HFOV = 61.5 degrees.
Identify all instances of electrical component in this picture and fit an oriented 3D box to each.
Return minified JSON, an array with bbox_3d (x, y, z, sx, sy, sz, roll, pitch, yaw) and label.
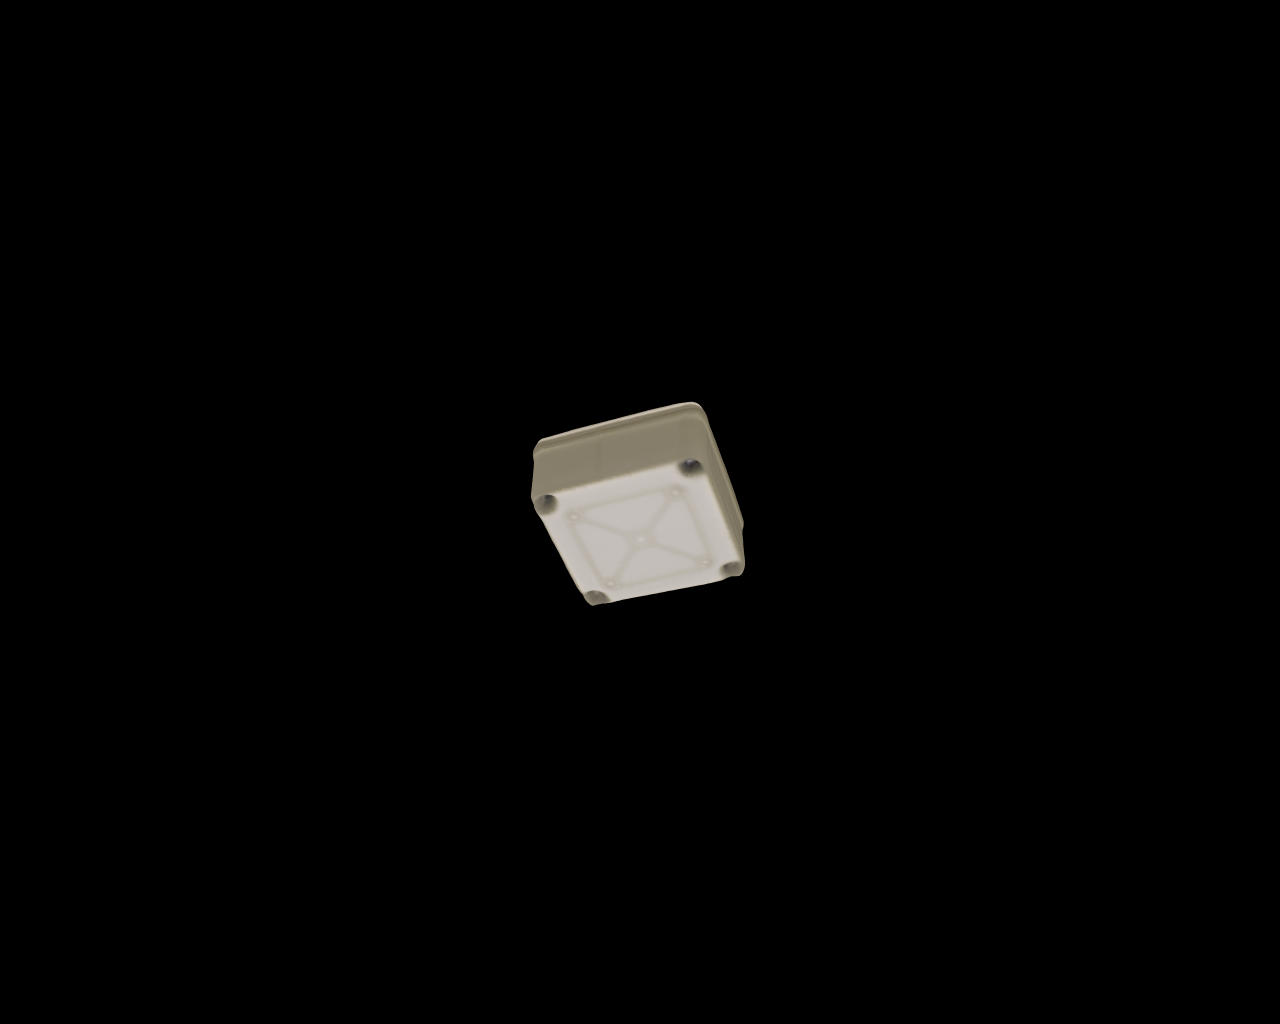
[{"bbox_3d":[0.001,-0.003,0.650,0.109,0.056,0.108,-13,-47,12],"label":"electrical component"}]
